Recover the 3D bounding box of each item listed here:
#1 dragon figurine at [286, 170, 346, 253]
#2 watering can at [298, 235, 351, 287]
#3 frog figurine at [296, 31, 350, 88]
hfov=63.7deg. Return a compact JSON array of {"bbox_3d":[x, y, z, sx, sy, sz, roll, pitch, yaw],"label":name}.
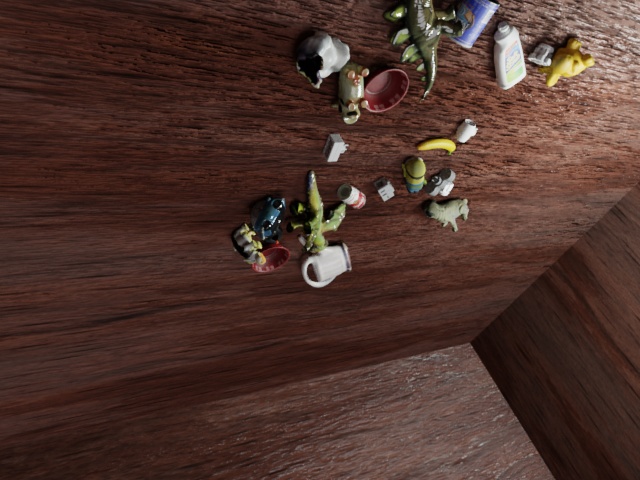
[{"bbox_3d":[0.006,-0.099,1.974,0.245,0.124,0.401,-20,137,-44],"label":"dragon figurine"},{"bbox_3d":[0.022,0.076,2.202,0.225,0.106,0.339,-21,137,-10],"label":"watering can"},{"bbox_3d":[0.011,-0.511,1.415,0.162,0.123,0.134,-52,149,-30],"label":"frog figurine"}]
